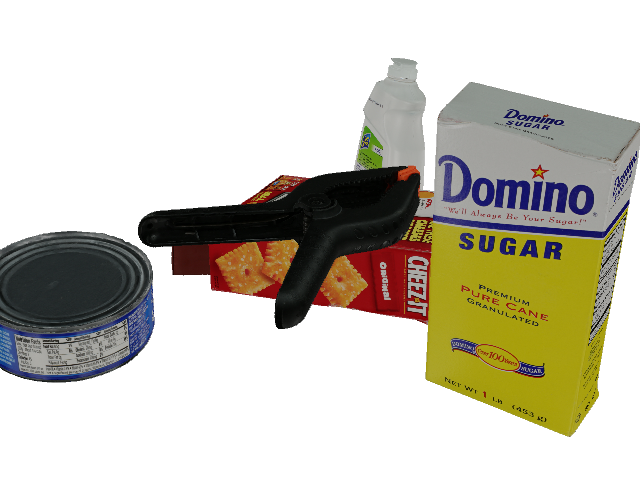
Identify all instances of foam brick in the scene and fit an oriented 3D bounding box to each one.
[{"bbox_3d":[-0.121,0.003,1.145,0.078,0.051,0.053,0,25,-8],"label":"foam brick"}]

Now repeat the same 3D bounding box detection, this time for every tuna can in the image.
[{"bbox_3d":[-0.125,0.031,0.525,0.086,0.034,0.086,1,32,-1],"label":"tuna can"}]

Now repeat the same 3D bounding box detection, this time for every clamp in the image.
[{"bbox_3d":[-0.013,-0.013,0.760,0.165,0.036,0.209,23,37,36],"label":"clamp"}]

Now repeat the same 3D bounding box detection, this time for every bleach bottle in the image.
[{"bbox_3d":[0.076,-0.069,1.158,0.068,0.251,0.103,-4,23,-29],"label":"bleach bottle"}]

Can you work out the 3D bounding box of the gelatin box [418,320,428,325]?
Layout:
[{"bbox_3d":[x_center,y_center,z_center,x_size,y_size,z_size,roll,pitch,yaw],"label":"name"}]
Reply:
[{"bbox_3d":[0.136,0.062,1.352,0.073,0.089,0.030,21,35,39],"label":"gelatin box"}]

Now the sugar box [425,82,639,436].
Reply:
[{"bbox_3d":[0.105,0.013,0.557,0.093,0.176,0.048,18,42,27],"label":"sugar box"}]

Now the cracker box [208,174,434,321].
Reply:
[{"bbox_3d":[0.029,0.003,0.964,0.214,0.072,0.164,8,22,20],"label":"cracker box"}]
